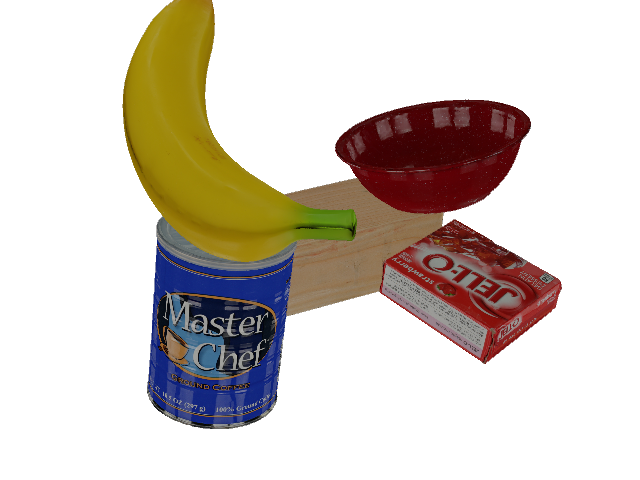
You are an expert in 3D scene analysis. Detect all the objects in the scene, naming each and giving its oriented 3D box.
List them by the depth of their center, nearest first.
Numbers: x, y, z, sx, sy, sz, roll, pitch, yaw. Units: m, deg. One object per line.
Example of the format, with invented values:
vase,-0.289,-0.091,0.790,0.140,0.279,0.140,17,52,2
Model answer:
banana,-0.053,-0.050,0.472,0.069,0.037,0.198,-14,46,-18
gelatin box,0.094,0.029,0.673,0.089,0.030,0.073,33,45,32
coffee can,-0.076,0.055,0.804,0.102,0.140,0.103,6,25,-3
bowl,0.096,-0.066,0.889,0.162,0.055,0.162,-9,24,4
wood block,0.011,0.004,1.096,0.205,0.090,0.091,-14,39,-21
